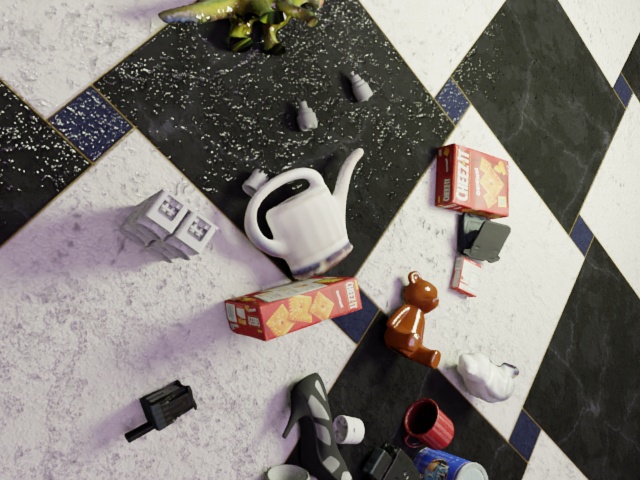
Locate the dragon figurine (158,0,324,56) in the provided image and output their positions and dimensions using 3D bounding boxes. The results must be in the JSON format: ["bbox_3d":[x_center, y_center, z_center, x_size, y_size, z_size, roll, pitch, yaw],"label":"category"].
[{"bbox_3d":[-0.150,-0.530,1.091,0.411,0.120,0.246,-4,68,-34],"label":"dragon figurine"}]

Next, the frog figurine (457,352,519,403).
[{"bbox_3d":[0.395,0.336,1.255,0.159,0.139,0.122,14,105,-49],"label":"frog figurine"}]

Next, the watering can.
[{"bbox_3d":[0.003,-0.055,1.091,0.352,0.103,0.223,-29,100,-32],"label":"watering can"}]
